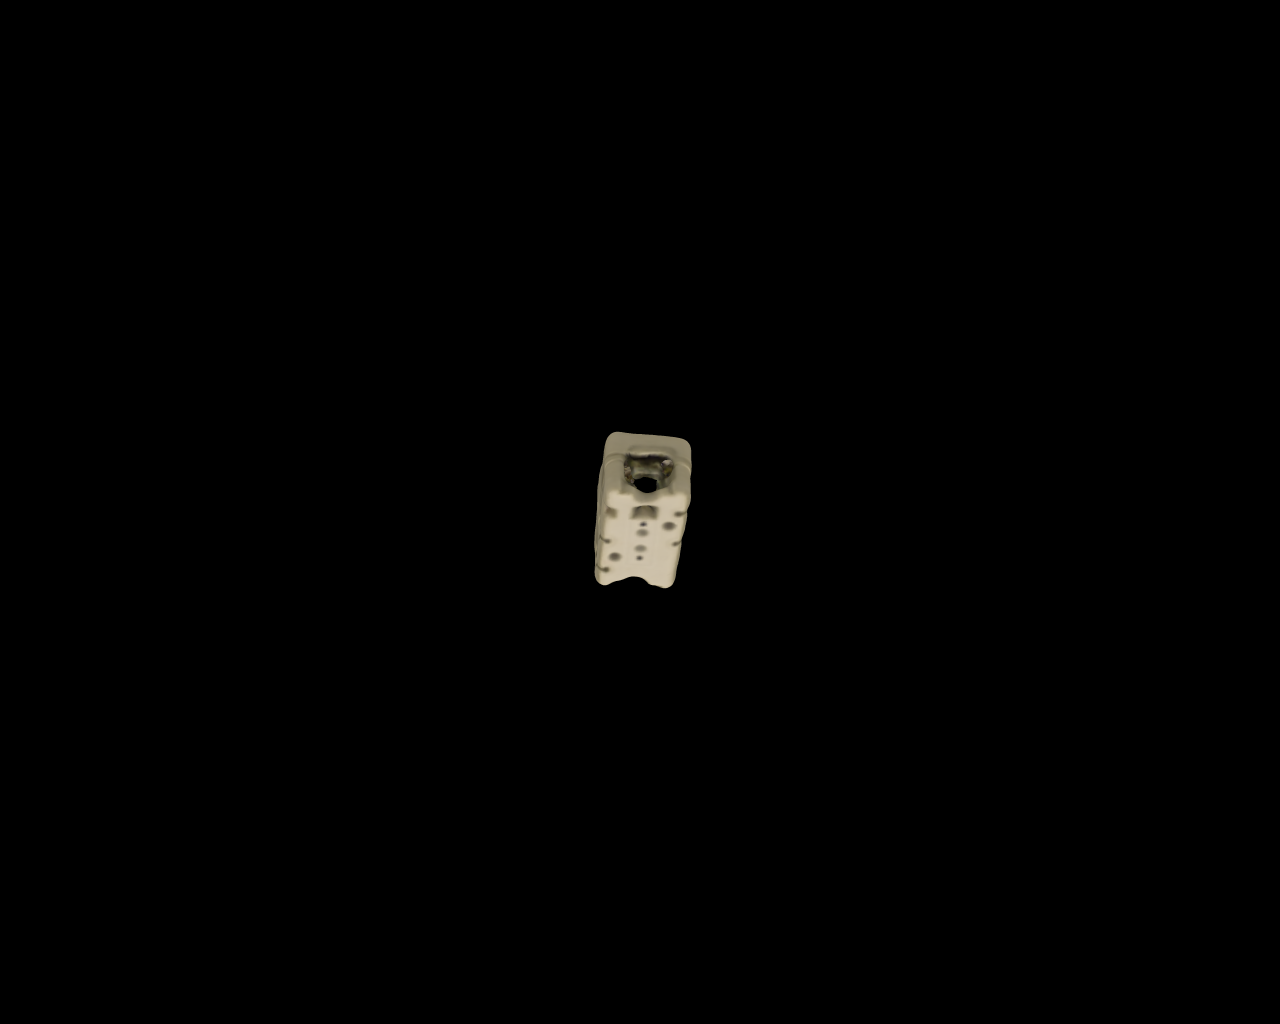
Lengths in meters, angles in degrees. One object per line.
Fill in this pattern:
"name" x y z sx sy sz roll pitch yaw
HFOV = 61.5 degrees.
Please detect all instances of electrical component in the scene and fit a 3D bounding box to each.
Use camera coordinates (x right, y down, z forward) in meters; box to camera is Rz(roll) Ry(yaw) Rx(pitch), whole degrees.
"electrical component" 0.001 -0.003 0.650 0.050 0.056 0.089 4 -43 -4
